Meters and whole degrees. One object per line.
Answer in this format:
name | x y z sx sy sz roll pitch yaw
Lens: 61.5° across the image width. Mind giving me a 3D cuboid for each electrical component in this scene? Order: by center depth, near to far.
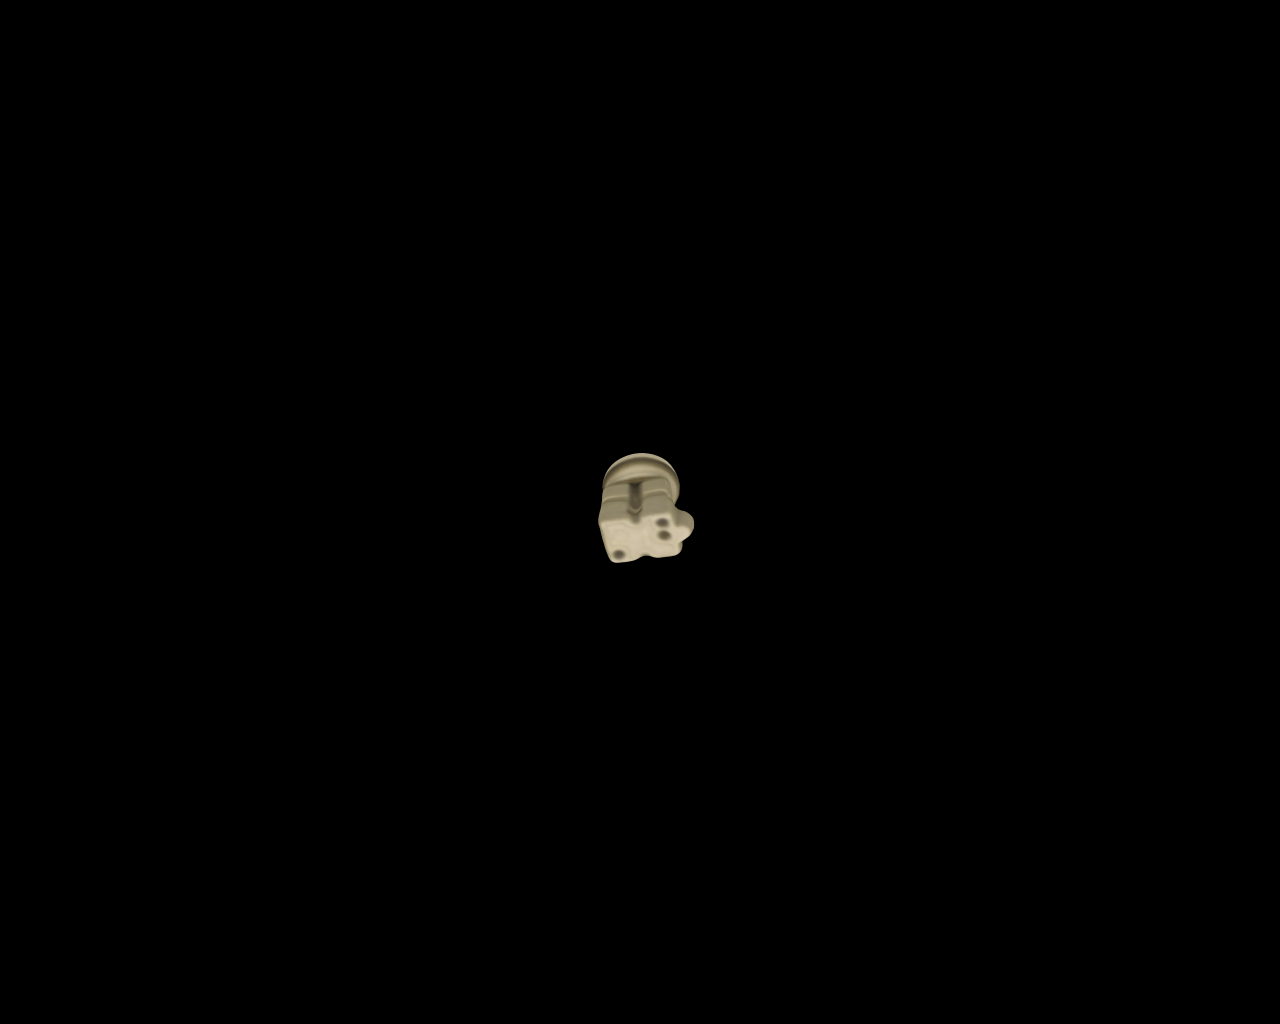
electrical component | 0.001 -0.003 0.650 0.066 0.048 0.055 -7 40 6
